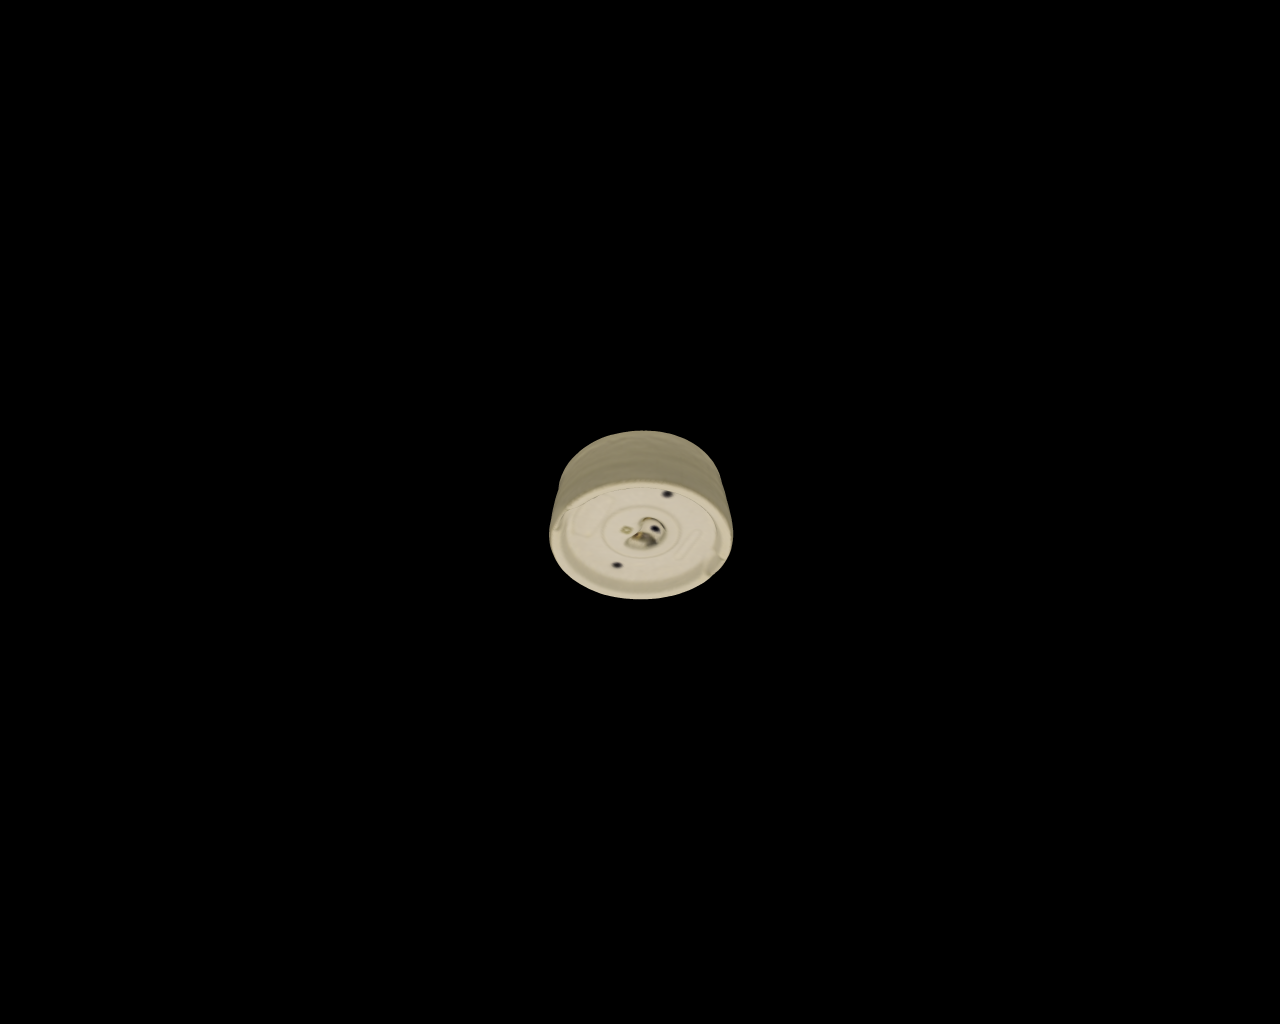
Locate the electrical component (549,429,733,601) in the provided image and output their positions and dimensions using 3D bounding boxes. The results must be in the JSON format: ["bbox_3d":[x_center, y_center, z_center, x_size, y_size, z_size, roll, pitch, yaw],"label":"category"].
[{"bbox_3d":[0.001,-0.003,0.650,0.108,0.060,0.108,0,-43,0],"label":"electrical component"}]
